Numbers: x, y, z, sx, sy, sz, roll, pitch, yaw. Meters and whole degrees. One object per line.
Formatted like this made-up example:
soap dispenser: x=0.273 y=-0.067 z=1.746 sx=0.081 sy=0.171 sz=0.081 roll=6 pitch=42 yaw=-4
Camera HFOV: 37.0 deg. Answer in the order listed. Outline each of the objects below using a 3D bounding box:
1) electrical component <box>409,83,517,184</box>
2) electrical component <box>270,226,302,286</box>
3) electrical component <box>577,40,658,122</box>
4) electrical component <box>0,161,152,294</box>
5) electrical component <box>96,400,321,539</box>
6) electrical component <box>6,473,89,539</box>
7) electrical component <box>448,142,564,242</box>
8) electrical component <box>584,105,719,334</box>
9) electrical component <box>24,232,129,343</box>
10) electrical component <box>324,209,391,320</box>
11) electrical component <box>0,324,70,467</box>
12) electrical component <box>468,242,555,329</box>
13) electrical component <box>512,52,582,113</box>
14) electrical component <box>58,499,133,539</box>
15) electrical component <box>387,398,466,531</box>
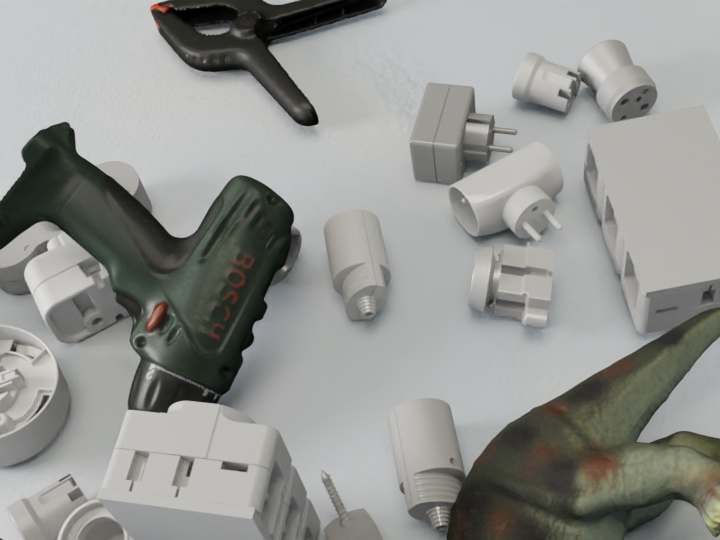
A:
electrical component: x=0.085 y=-0.106 z=0.849 sx=0.077 sy=0.047 sz=0.065 roll=8 pitch=57 yaw=14
electrical component: x=-0.077 y=-0.020 z=0.812 sx=0.047 sy=0.055 sz=0.055 roll=30 pitch=65 yaw=22
electrical component: x=0.207 y=-0.150 z=0.862 sx=0.045 sy=0.045 sz=0.055 roll=-21 pitch=55 yaw=-6
electrical component: x=-0.236 y=-0.044 z=0.841 sx=0.138 sy=0.073 sz=0.052 roll=-31 pitch=56 yaw=-13
electrical component: x=-0.082 y=0.140 z=0.640 sx=0.089 sy=0.150 sz=0.061 roll=5 pitch=57 yaw=12
electrical component: x=-0.204 y=0.162 z=0.714 sx=0.046 sy=0.040 sz=0.040 roll=-32 pitch=56 yaw=-20
electrical component: x=0.119 y=-0.050 z=0.804 sx=0.077 sy=0.043 sz=0.079 roll=-28 pitch=52 yaw=-13
electrical component: x=0.223 y=-0.035 z=0.769 sx=0.089 sy=0.061 sz=0.150 roll=-11 pitch=54 yaw=1
electrical component: x=-0.200 y=0.003 z=0.815 sx=0.095 sy=0.053 sz=0.059 roll=-28 pitch=56 yaw=-11
electrical component: x=0.000 y=0.000 z=0.791 sx=0.043 sy=0.043 sz=0.081 roll=-12 pitch=54 yaw=1
electrical component: x=-0.259 y=0.088 z=0.759 sx=0.099 sy=0.064 sz=0.099 roll=-4 pitch=55 yaw=6
electrical component: x=0.107 y=0.009 z=0.767 sx=0.055 sy=0.048 sz=0.066 roll=9 pitch=57 yaw=6
electrical component: x=0.153 y=-0.151 z=0.876 sx=0.046 sy=0.040 sz=0.040 roll=23 pitch=62 yaw=17
electrical component: x=-0.156 y=0.178 z=0.680 sx=0.058 sy=0.057 sz=0.078 roll=-11 pitch=57 yaw=6
electrical component: x=0.045 y=0.128 z=0.694 sx=0.043 sy=0.043 sz=0.081 roll=-11 pitch=54 yaw=1
